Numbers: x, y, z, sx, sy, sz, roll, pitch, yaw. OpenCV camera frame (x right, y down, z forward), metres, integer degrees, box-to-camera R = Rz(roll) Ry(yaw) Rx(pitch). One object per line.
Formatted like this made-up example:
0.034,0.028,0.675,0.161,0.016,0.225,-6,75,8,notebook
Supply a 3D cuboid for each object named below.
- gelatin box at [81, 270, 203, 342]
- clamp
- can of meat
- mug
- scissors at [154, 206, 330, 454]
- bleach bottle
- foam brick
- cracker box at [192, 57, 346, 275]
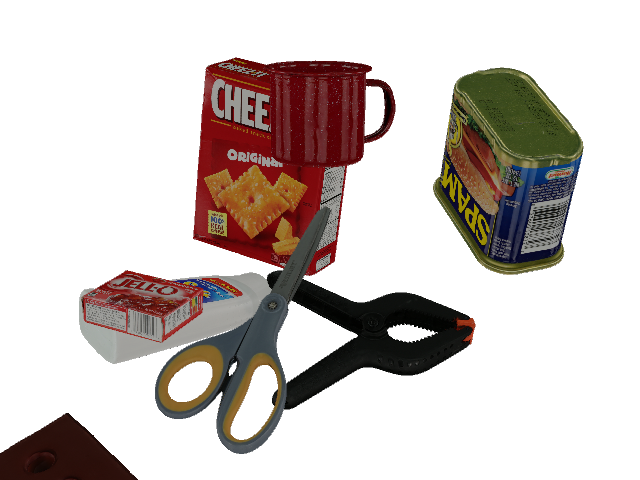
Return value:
-0.165,0.059,0.993,0.089,0.030,0.073,12,23,22,gelatin box
0.046,0.099,1.042,0.210,0.164,0.036,4,-43,1,clamp
0.113,-0.044,0.650,0.057,0.084,0.102,-10,42,-15,can of meat
0.009,-0.111,0.926,0.117,0.081,0.093,-5,17,-18,mug
-0.053,0.052,0.731,0.096,0.201,0.016,3,-38,9,scissors
-0.156,0.079,1.289,0.250,0.068,0.103,-12,30,-34,bleach bottle
-0.111,0.128,0.482,0.052,0.051,0.078,-31,44,-31,foam brick
-0.057,-0.083,1.216,0.164,0.214,0.072,18,26,24,cracker box
